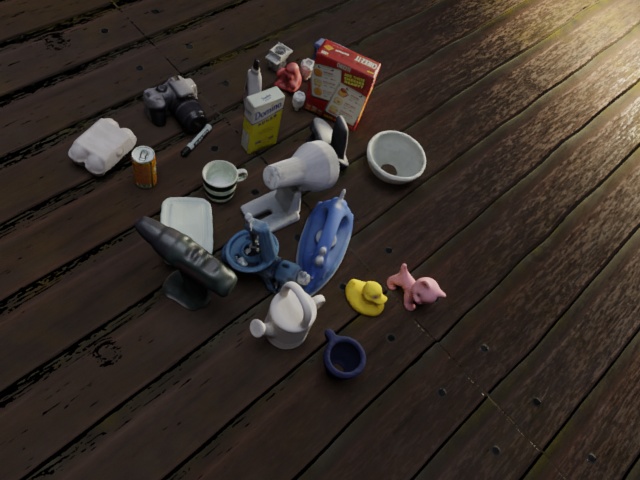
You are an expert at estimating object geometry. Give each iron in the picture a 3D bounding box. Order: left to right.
[{"bbox_3d":[0.012,0.005,1.351,0.118,0.141,0.258,19,58,-2],"label":"iron"}]

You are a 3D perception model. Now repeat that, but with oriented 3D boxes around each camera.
[{"bbox_3d":[-0.365,-0.347,1.482,0.143,0.101,0.136,-28,71,-26],"label":"camera"}]

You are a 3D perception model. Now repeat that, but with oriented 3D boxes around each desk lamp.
[{"bbox_3d":[-0.070,-0.127,1.363,0.204,0.213,0.118,-28,71,-26],"label":"desk lamp"}]

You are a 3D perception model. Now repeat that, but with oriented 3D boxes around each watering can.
[{"bbox_3d":[-0.064,0.160,1.213,0.101,0.194,0.173,37,59,9],"label":"watering can"}]

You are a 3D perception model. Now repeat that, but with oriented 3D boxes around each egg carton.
[{"bbox_3d":[-0.525,-0.226,1.392,0.107,0.069,0.150,31,58,5],"label":"egg carton"}]

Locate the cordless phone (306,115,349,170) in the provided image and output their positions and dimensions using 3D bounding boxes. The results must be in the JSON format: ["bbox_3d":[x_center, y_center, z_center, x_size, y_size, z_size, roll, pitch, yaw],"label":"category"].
[{"bbox_3d":[0.034,-0.280,1.493,0.094,0.185,0.147,-16,66,-21],"label":"cordless phone"}]

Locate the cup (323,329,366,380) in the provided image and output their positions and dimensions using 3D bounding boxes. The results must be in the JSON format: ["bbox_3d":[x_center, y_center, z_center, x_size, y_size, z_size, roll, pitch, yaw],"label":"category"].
[{"bbox_3d":[0.037,0.256,1.242,0.092,0.095,0.117,-25,69,-25],"label":"cup"}]

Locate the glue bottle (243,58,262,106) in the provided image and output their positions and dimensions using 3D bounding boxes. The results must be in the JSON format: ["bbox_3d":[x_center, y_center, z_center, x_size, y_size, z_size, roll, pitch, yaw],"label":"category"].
[{"bbox_3d":[-0.177,-0.418,1.527,0.037,0.173,0.078,-8,63,-18],"label":"glue bottle"}]

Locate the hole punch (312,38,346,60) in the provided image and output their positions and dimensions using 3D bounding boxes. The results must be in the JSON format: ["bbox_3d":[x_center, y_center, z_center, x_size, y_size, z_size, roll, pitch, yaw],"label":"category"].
[{"bbox_3d":[0.032,-0.560,1.708,0.108,0.091,0.101,23,58,0],"label":"hole punch"}]

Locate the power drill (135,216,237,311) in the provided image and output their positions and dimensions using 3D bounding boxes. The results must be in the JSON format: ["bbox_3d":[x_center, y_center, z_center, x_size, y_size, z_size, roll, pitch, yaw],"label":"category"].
[{"bbox_3d":[-0.285,0.061,1.206,0.229,0.208,0.076,29,58,4],"label":"power drill"}]

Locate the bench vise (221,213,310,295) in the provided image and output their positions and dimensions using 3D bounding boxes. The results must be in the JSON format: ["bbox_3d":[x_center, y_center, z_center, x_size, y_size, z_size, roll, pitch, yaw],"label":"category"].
[{"bbox_3d":[-0.112,0.021,1.265,0.207,0.219,0.121,12,59,-7],"label":"bench vise"}]

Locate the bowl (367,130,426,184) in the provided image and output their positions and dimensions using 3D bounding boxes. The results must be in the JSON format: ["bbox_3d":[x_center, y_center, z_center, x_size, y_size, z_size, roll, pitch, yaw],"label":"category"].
[{"bbox_3d":[0.199,-0.212,1.560,0.167,0.074,0.167,6,60,-10],"label":"bowl"}]

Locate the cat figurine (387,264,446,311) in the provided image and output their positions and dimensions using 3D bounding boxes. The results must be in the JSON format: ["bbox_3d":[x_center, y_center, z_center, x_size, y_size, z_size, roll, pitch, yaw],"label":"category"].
[{"bbox_3d":[0.231,0.109,1.360,0.067,0.117,0.127,-34,73,-27],"label":"cat figurine"}]

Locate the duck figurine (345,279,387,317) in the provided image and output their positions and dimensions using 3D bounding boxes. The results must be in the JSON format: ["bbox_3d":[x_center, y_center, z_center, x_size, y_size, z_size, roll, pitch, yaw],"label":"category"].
[{"bbox_3d":[0.112,0.124,1.341,0.104,0.086,0.078,38,59,9],"label":"duck figurine"}]

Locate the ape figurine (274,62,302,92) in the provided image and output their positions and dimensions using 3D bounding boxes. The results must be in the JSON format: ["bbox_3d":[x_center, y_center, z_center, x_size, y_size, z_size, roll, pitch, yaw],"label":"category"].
[{"bbox_3d":[-0.084,-0.467,1.625,0.076,0.092,0.077,-13,65,-20],"label":"ape figurine"}]
